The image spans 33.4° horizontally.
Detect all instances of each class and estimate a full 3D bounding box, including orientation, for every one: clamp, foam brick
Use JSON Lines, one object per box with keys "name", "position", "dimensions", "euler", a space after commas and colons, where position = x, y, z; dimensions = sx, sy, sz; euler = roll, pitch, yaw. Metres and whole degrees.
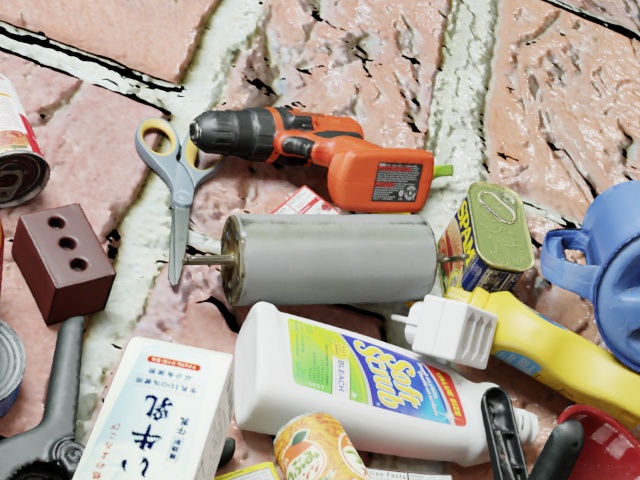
{"name": "clamp", "position": [-0.164, 0.161, 0.746], "dimensions": [0.164, 0.036, 0.209], "euler": [32, 44, 3]}
{"name": "foam brick", "position": [-0.203, 0.018, 0.845], "dimensions": [0.052, 0.051, 0.078], "euler": [-15, 58, -34]}
{"name": "clamp", "position": [0.154, 0.197, 0.780], "dimensions": [0.039, 0.120, 0.171], "euler": [-1, 87, -15]}

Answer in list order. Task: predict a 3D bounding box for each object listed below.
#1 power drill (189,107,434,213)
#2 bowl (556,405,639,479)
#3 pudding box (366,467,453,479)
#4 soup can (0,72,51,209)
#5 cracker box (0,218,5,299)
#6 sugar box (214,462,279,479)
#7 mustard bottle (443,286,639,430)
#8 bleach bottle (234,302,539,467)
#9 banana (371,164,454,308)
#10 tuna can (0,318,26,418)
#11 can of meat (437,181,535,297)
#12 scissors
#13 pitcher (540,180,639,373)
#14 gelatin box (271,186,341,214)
{"name": "power drill", "position": [-0.003, -0.078, 0.958], "dimensions": [0.184, 0.057, 0.188], "euler": [-2, 21, -34]}
{"name": "bowl", "position": [0.221, 0.213, 0.837], "dimensions": [0.162, 0.055, 0.162], "euler": [31, 36, -27]}
{"name": "pudding box", "position": [0.059, 0.226, 0.787], "dimensions": [0.090, 0.039, 0.113], "euler": [8, 46, -15]}
{"name": "soup can", "position": [-0.275, -0.086, 0.895], "dimensions": [0.068, 0.069, 0.102], "euler": [-10, 55, -31]}
{"name": "cracker box", "position": [-0.328, 0.046, 0.718], "dimensions": [0.213, 0.072, 0.164], "euler": [-3, 51, -7]}
{"name": "sugar box", "position": [-0.038, 0.244, 0.722], "dimensions": [0.093, 0.048, 0.176], "euler": [-12, 59, -31]}
{"name": "mustard bottle", "position": [0.192, 0.095, 0.926], "dimensions": [0.191, 0.096, 0.058], "euler": [29, 84, 4]}
{"name": "bleach bottle", "position": [0.059, 0.125, 0.861], "dimensions": [0.250, 0.068, 0.102], "euler": [13, 43, -17]}
{"name": "banana", "position": [0.081, -0.018, 1.007], "dimensions": [0.070, 0.037, 0.197], "euler": [10, 48, 9]}
{"name": "tuna can", "position": [-0.257, 0.093, 0.766], "dimensions": [0.086, 0.034, 0.086], "euler": [12, 47, -14]}
{"name": "can of meat", "position": [0.149, 0.012, 0.985], "dimensions": [0.057, 0.084, 0.102], "euler": [11, 48, -15]}
{"name": "scissors", "position": [-0.140, -0.046, 0.956], "dimensions": [0.096, 0.016, 0.201], "euler": [22, 45, -3]}
{"name": "pitcher", "position": [0.291, 0.018, 0.962], "dimensions": [0.149, 0.145, 0.242], "euler": [53, 15, -8]}
{"name": "gelatin box", "position": [-0.006, 0.001, 0.963], "dimensions": [0.089, 0.030, 0.073], "euler": [39, 48, 10]}
